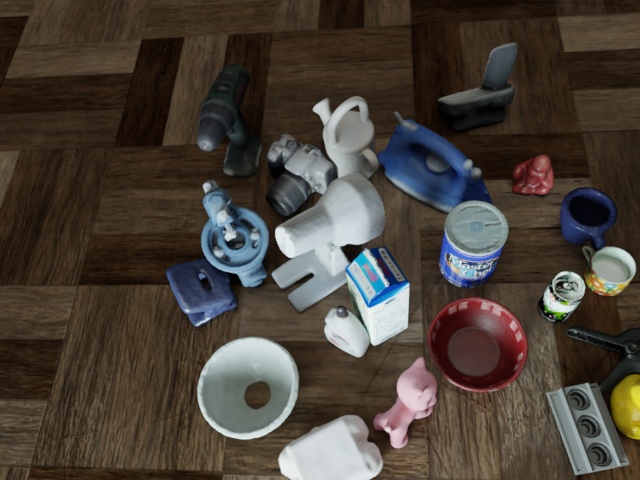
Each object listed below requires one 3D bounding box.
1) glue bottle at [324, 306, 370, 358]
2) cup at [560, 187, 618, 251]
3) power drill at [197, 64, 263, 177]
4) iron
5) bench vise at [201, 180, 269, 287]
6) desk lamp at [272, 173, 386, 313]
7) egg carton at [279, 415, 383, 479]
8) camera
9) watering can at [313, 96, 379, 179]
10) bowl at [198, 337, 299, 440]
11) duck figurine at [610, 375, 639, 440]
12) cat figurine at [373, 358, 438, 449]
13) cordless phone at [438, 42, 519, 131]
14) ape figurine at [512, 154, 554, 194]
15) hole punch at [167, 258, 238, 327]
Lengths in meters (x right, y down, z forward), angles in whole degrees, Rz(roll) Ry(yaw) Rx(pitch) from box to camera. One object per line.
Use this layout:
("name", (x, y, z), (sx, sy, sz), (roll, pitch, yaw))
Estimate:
("glue bottle", (0.040, 0.141, 0.937), (0.078, 0.173, 0.037), (24, 68, 18))
("cup", (0.470, -0.022, 1.016), (0.091, 0.095, 0.117), (-9, 62, 3))
("power drill", (-0.176, -0.220, 1.133), (0.075, 0.209, 0.229), (3, 63, 9))
("iron", (0.231, -0.144, 1.082), (0.257, 0.141, 0.119), (35, 72, 22))
("bench vise", (-0.179, -0.032, 1.028), (0.121, 0.220, 0.207), (-42, 65, -15))
("desk lamp", (0.009, 0.004, 0.990), (0.203, 0.214, 0.117), (-34, 64, -11))
("egg carton", (0.016, 0.343, 0.893), (0.150, 0.069, 0.107), (-27, 63, -7))
("camera", (-0.058, -0.127, 1.131), (0.143, 0.101, 0.137), (33, 71, 21))
("watering can", (0.050, -0.203, 1.105), (0.172, 0.194, 0.101), (26, 68, 19))
("bowl", (-0.113, 0.251, 0.954), (0.167, 0.075, 0.167), (-3, 62, 5))
("duck figurine", (0.495, 0.249, 0.876), (0.077, 0.086, 0.105), (20, 67, 17))
("cat figurine", (0.139, 0.254, 0.898), (0.067, 0.118, 0.128), (35, 71, 22))
("cordless phone", (0.315, -0.314, 1.137), (0.147, 0.185, 0.094), (-17, 62, -2))
("ape figurine", (0.409, -0.128, 1.081), (0.076, 0.092, 0.077), (-39, 65, -13))
("hole punch", (-0.214, 0.084, 1.044), (0.101, 0.091, 0.108), (-28, 63, -8))
